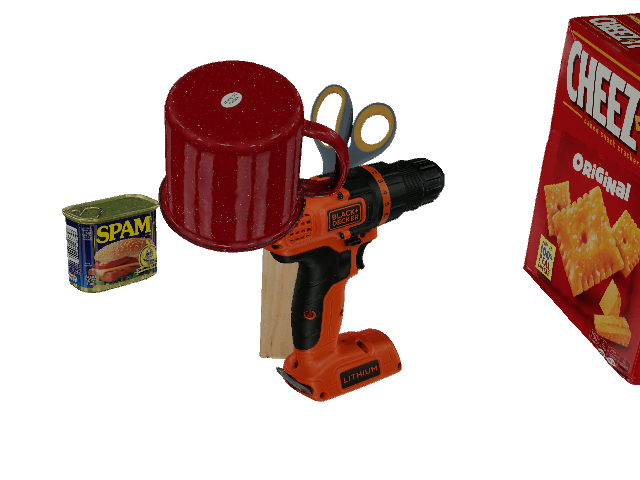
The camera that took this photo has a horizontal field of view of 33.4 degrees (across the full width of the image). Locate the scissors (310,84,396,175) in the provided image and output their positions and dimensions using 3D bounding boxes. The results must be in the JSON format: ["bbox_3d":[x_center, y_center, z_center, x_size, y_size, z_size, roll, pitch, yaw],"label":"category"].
[{"bbox_3d":[0.028,-0.059,1.063,0.096,0.202,0.016,-1,-12,3],"label":"scissors"}]

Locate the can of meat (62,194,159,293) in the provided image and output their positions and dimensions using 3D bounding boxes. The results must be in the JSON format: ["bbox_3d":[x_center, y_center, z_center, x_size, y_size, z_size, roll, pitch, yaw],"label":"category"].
[{"bbox_3d":[-0.224,0.003,1.152,0.101,0.084,0.058,-16,26,-41],"label":"can of meat"}]

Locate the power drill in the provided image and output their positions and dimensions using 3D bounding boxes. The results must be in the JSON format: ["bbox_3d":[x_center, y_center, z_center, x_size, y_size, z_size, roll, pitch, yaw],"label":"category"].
[{"bbox_3d":[0.029,0.029,0.897,0.184,0.188,0.057,-16,25,-30],"label":"power drill"}]

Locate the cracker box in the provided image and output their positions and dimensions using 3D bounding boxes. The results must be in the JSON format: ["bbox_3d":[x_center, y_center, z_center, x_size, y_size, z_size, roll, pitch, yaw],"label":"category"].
[{"bbox_3d":[0.221,-0.031,0.753,0.072,0.214,0.164,-7,32,-17],"label":"cracker box"}]

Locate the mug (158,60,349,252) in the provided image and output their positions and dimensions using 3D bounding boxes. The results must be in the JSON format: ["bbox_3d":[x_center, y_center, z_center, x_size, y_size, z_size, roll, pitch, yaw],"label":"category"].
[{"bbox_3d":[-0.040,-0.052,0.644,0.117,0.093,0.081,8,-42,1],"label":"mug"}]

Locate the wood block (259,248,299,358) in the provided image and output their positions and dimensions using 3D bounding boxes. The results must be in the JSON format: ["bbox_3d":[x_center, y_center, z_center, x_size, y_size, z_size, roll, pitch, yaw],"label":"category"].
[{"bbox_3d":[-0.032,0.043,1.394,0.090,0.206,0.091,3,23,-1],"label":"wood block"}]
